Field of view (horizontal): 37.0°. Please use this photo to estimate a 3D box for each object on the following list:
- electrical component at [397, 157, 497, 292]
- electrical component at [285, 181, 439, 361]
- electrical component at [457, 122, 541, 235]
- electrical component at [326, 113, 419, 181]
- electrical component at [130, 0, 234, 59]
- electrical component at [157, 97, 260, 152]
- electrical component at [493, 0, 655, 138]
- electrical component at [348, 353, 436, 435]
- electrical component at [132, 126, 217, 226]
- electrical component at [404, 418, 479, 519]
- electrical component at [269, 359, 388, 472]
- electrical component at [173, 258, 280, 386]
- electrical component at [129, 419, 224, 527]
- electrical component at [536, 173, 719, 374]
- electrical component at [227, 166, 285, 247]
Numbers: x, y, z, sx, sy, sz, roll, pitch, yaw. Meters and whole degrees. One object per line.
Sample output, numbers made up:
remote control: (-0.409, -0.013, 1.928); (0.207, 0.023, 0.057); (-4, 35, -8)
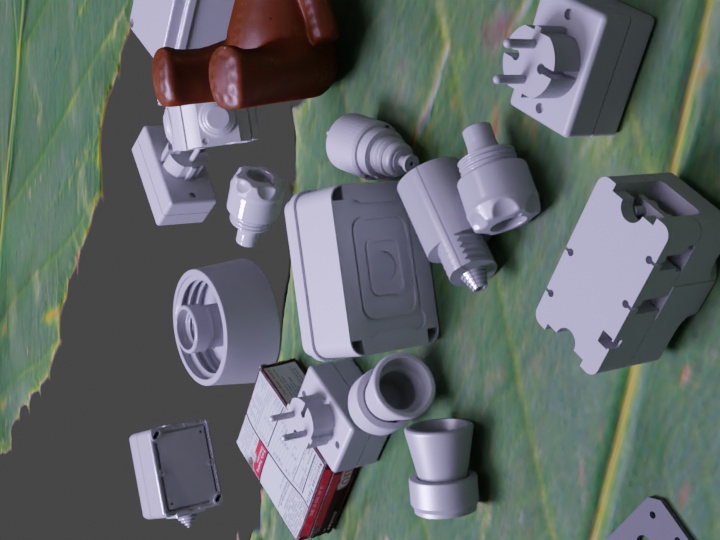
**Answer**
electrical component: (0.058, -0.024, 0.657); (0.043, 0.043, 0.081); (-48, 57, 47)
electrical component: (0.000, 0.000, 0.714); (0.057, 0.078, 0.113); (-9, 88, 53)
electrical component: (0.077, -0.055, 0.624); (0.043, 0.043, 0.062); (-37, 65, 51)
electrical component: (0.011, -0.079, 0.717); (0.078, 0.040, 0.040); (27, 118, 50)
electrical component: (-0.145, -0.233, 0.898); (0.078, 0.057, 0.113); (51, 134, 37)
electrical component: (-0.119, -0.124, 0.862); (0.080, 0.080, 0.051); (1, 102, 55)
electrical component: (0.100, -0.107, 0.552); (0.047, 0.077, 0.065); (43, 129, 43)
electrical component: (0.020, 0.084, 0.722); (0.055, 0.045, 0.045); (-47, 58, 60)
electrical component: (-0.158, -0.094, 0.949); (0.075, 0.047, 0.083); (-46, 59, 48)
electrical component: (0.053, 0.126, 0.689); (0.045, 0.045, 0.055); (0, 96, 55)
electrical component: (-0.028, 0.107, 0.772); (0.065, 0.077, 0.047); (52, 135, 37)
electrical component: (-0.121, 0.046, 0.909); (0.108, 0.060, 0.108); (14, 107, 53)
electrical component: (-0.173, 0.193, 1.009); (0.061, 0.062, 0.096); (-22, 78, 54)
electrical component: (0.137, 0.001, 0.535); (0.050, 0.056, 0.089); (50, 134, 38)
electrical component: (-0.085, -0.048, 0.857); (0.043, 0.043, 0.062); (46, 133, 41)
